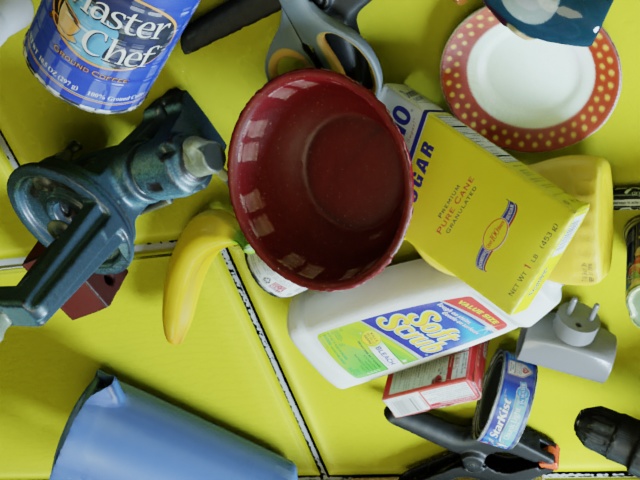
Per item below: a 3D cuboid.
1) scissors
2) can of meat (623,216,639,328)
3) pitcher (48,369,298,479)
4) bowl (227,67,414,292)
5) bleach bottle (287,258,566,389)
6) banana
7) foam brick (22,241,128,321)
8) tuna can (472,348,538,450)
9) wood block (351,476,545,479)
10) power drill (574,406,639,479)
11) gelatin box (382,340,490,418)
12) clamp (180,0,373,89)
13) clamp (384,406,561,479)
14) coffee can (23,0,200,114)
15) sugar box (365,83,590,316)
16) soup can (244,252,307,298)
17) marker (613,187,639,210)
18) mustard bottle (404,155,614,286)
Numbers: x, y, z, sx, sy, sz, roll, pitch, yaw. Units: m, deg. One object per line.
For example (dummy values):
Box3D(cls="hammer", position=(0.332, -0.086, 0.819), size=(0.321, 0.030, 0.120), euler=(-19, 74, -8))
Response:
Box3D(cls="scissors", position=(-0.033, -0.166, 0.754), size=(0.096, 0.016, 0.201), euler=(-21, 124, 37))
Box3D(cls="can of meat", position=(0.285, 0.022, 0.816), size=(0.102, 0.084, 0.057), euler=(-10, 125, 25))
Box3D(cls="pitcher", position=(-0.156, 0.247, 1.116), size=(0.242, 0.145, 0.149), euler=(24, 165, -7))
Box3D(cls="bowl", position=(0.010, -0.046, 0.782), size=(0.162, 0.055, 0.162), euler=(8, 105, 33))
Box3D(cls="bleach bottle", position=(0.100, 0.052, 0.914), size=(0.251, 0.068, 0.102), euler=(-22, 123, 29))
Box3D(cls="banana", position=(-0.111, 0.025, 0.958), size=(0.037, 0.069, 0.198), euler=(4, 149, -25))
Box3D(cls="foam brick", position=(-0.229, 0.027, 1.003), size=(0.051, 0.053, 0.078), euler=(-20, 121, 30))
Box3D(cls="tuna can", position=(0.165, 0.143, 0.953), size=(0.034, 0.086, 0.086), euler=(17, 132, 1))
Box3D(cls="wood block", position=(0.132, 0.303, 1.095), size=(0.206, 0.090, 0.091), euler=(-7, 126, 23))
Box3D(cls="power drill", position=(0.319, 0.129, 0.875), size=(0.185, 0.057, 0.188), euler=(22, 117, 18))
Box3D(cls="gelatin box", position=(0.105, 0.117, 0.959), size=(0.089, 0.073, 0.030), euler=(-19, 122, 28))
Box3D(cls="clamp", position=(-0.015, -0.183, 0.771), size=(0.164, 0.036, 0.210), euler=(18, 135, 2))
Box3D(cls="clamp", position=(0.143, 0.200, 1.040), size=(0.172, 0.039, 0.120), euler=(-9, 131, 19))
Box3D(cls="coffee can", position=(-0.144, -0.175, 0.774), size=(0.102, 0.102, 0.141), euler=(31, 131, -10))
Box3D(cls="sugar box", position=(0.100, -0.033, 0.789), size=(0.176, 0.048, 0.093), euler=(36, 112, 20))
Box3D(cls="soup can", position=(-0.006, 0.001, 0.901), size=(0.102, 0.068, 0.068), euler=(-28, 116, 35))
Box3D(cls="marker", position=(0.245, -0.032, 0.827), size=(0.121, 0.020, 0.020), euler=(-1, 128, 18))
Box3D(cls="mustard bottle", position=(0.128, -0.018, 0.836), size=(0.192, 0.058, 0.096), euler=(2, 105, 28))
